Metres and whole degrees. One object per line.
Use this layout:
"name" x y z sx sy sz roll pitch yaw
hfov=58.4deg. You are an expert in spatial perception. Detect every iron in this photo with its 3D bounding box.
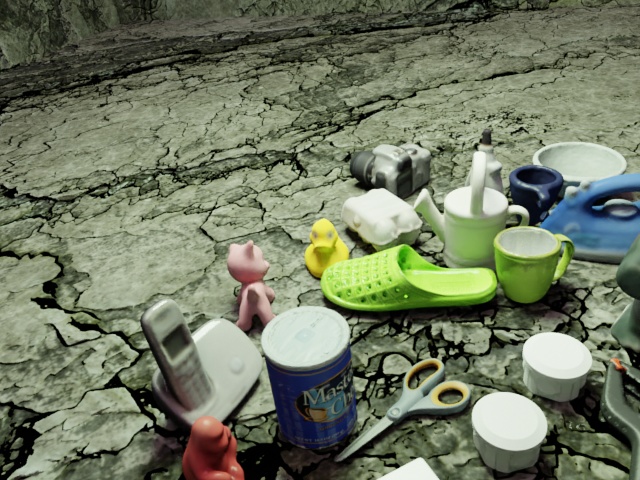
"iron" 0.480 -0.048 0.931 0.258 0.142 0.118 -1 33 9

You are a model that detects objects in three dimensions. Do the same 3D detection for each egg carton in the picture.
"egg carton" 0.108 -0.036 1.044 0.107 0.069 0.149 -22 36 -22

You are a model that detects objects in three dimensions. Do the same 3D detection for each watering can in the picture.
"watering can" 0.242 -0.047 0.922 0.173 0.194 0.100 -8 33 -3

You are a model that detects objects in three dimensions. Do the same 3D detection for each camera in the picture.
"camera" 0.140 -0.157 1.195 0.143 0.101 0.136 -32 41 -34

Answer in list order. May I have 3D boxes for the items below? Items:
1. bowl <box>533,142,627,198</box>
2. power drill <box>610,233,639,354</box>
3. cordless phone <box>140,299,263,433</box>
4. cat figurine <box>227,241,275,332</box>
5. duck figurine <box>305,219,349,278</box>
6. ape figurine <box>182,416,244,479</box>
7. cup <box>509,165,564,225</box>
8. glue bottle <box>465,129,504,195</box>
"bowl" 0.494 -0.124 1.105 0.167 0.075 0.167 -5 33 3
"power drill" 0.449 0.036 0.745 0.075 0.209 0.230 24 44 38
"cordless phone" -0.150 0.135 0.720 0.093 0.185 0.148 11 37 25
"cat figurine" -0.109 0.060 0.891 0.067 0.118 0.127 -10 33 -5
"duck figurine" 0.009 0.004 0.985 0.077 0.086 0.104 -2 33 8
"ape figurine" -0.121 0.237 0.644 0.076 0.092 0.078 4 34 16
"cup" 0.385 -0.068 1.021 0.091 0.095 0.117 -3 33 6
"glue bottle" 0.301 -0.119 1.042 0.037 0.173 0.077 -28 38 -29
